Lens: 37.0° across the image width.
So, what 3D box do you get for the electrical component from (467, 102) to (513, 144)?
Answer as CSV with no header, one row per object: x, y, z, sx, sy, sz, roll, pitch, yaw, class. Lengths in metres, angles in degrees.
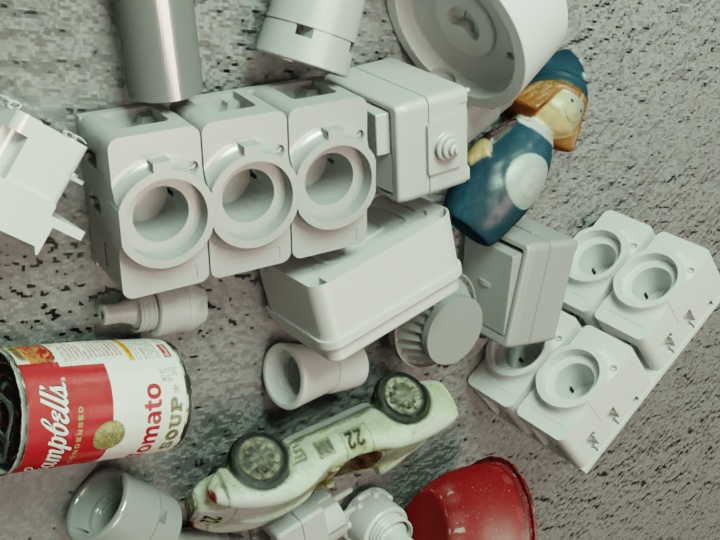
0.071,-0.111,0.714,0.081,0.043,0.043,-40,131,-18,electrical component

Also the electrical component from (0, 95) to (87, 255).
-0.174,-0.049,0.541,0.081,0.042,0.063,30,87,-45,electrical component

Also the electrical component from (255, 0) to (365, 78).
-0.027,-0.140,0.611,0.055,0.055,0.047,10,101,-42,electrical component

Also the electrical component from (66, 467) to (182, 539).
-0.145,0.153,0.656,0.055,0.055,0.047,-51,130,-9,electrical component

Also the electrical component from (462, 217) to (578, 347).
0.110,0.014,0.795,0.061,0.062,0.096,-6,115,-38,electrical component

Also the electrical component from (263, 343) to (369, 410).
-0.027,0.067,0.722,0.065,0.044,0.044,-7,115,-43,electrical component

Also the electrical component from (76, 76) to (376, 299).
-0.071,-0.048,0.600,0.150,0.062,0.089,-14,119,-27,electrical component

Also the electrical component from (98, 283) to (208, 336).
-0.121,0.022,0.625,0.061,0.035,0.035,-8,116,-35,electrical component

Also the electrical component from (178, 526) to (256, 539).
-0.103,0.191,0.719,0.078,0.040,0.040,3,109,-41,electrical component

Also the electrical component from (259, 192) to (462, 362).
0.000,0.000,0.685,0.113,0.078,0.057,-30,124,-26,electrical component

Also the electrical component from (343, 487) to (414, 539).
0.019,0.197,0.809,0.048,0.062,0.048,-18,122,-33,electrical component

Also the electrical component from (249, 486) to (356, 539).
-0.035,0.181,0.767,0.077,0.047,0.065,-27,126,-28,electrical component

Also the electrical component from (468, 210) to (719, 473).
0.185,0.049,0.844,0.186,0.105,0.060,-49,133,-10,electrical component

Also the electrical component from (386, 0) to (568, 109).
0.076,-0.160,0.653,0.060,0.108,0.108,-43,132,-23,electrical component

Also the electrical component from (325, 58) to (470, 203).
0.022,-0.083,0.650,0.061,0.096,0.061,-20,123,-28,electrical component
